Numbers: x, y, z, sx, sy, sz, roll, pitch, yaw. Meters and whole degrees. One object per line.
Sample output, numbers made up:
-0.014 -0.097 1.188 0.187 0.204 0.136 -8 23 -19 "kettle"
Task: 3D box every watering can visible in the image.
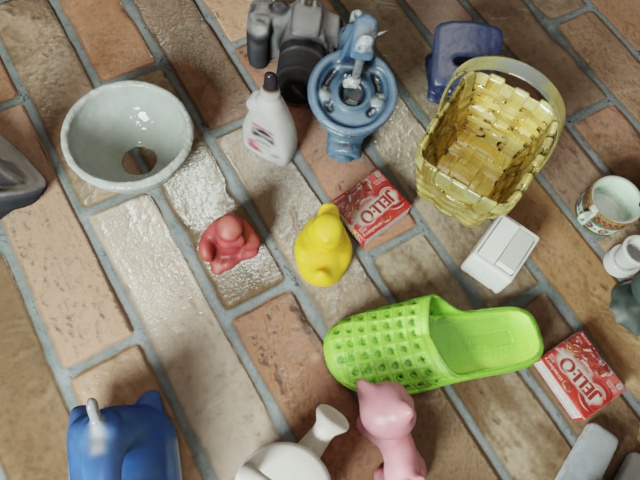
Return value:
-0.035 0.246 0.569 0.101 0.194 0.173 13 67 1 "watering can"

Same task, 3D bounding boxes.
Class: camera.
-0.041 -0.279 0.838 0.143 0.101 0.137 7 67 -2 "camera"

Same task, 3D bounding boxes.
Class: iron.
-0.198 0.281 0.568 0.119 0.141 0.258 -11 69 -9 "iron"

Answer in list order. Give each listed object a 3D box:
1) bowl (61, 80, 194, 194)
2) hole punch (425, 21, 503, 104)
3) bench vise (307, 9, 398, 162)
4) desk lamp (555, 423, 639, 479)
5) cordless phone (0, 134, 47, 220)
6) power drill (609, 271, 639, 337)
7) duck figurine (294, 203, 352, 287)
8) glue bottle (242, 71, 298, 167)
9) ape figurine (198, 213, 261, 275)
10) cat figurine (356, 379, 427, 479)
-0.251 -0.126 0.768 0.167 0.075 0.167 2 67 -4 "bowl"
0.218 -0.263 0.860 0.108 0.091 0.101 3 67 -4 "hole punch"
0.037 -0.238 0.763 0.121 0.220 0.207 -10 69 -9 "bench vise"
0.312 0.282 0.576 0.118 0.213 0.203 36 69 10 "desk lamp"
-0.427 -0.115 0.687 0.147 0.185 0.094 39 70 11 "cordless phone"
0.461 0.047 0.690 0.230 0.208 0.075 -16 70 -11 "power drill"
0.007 0.003 0.733 0.077 0.086 0.104 7 67 -2 "duck figurine"
-0.066 -0.162 0.747 0.078 0.173 0.037 26 68 6 "glue bottle"
-0.114 -0.004 0.721 0.078 0.092 0.076 9 67 -1 "ape figurine"
0.083 0.212 0.636 0.067 0.118 0.127 -19 70 -12 "cat figurine"
